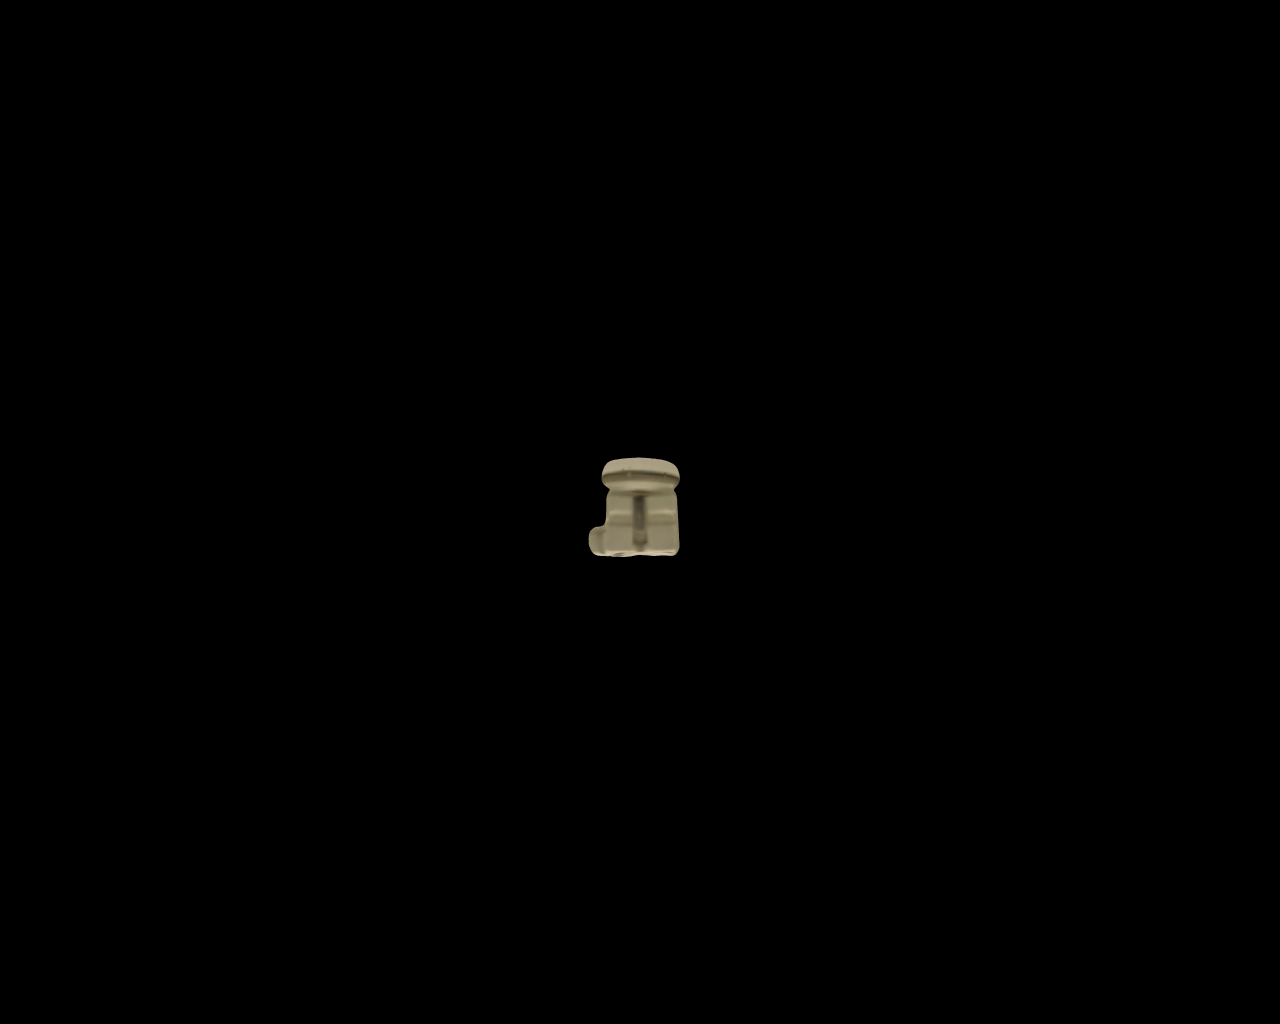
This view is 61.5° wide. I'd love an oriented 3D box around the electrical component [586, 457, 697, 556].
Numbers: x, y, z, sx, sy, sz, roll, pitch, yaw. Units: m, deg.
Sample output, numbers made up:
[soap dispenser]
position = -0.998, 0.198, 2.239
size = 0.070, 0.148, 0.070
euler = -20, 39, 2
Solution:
[electrical component]
position = 0.001, -0.003, 0.650
size = 0.066, 0.055, 0.048
euler = 0, -7, 0
